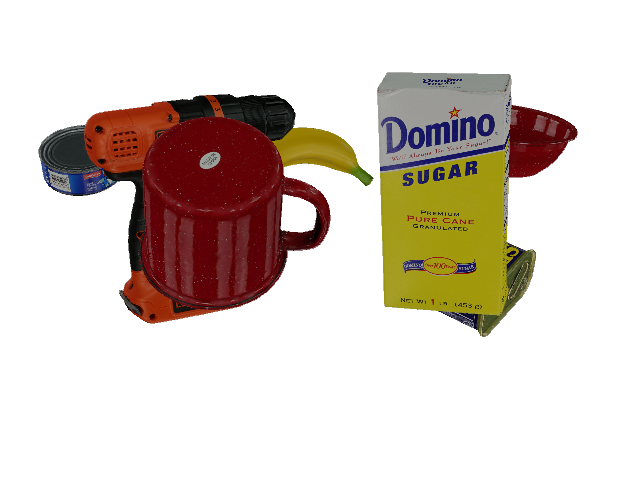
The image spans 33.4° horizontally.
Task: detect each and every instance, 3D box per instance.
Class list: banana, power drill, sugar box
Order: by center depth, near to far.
[{"bbox_3d":[0.092,-0.033,0.786,0.093,0.176,0.048,3,27,15],"label":"sugar box"},{"bbox_3d":[-0.106,-0.031,0.917,0.184,0.188,0.057,-10,21,-24],"label":"power drill"},{"bbox_3d":[-0.026,-0.085,1.088,0.197,0.037,0.070,-7,49,-44],"label":"banana"}]

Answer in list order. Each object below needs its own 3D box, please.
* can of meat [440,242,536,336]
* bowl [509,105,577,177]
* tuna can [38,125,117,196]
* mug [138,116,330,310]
[{"bbox_3d":[0.146,0.034,1.029,0.084,0.057,0.101,25,45,27],"label":"can of meat"},{"bbox_3d":[0.216,-0.115,1.252,0.162,0.055,0.162,5,23,-2],"label":"bowl"},{"bbox_3d":[-0.252,-0.084,1.126,0.086,0.034,0.086,0,40,0],"label":"tuna can"},{"bbox_3d":[-0.052,-0.018,0.639,0.117,0.093,0.081,7,-40,0],"label":"mug"}]
